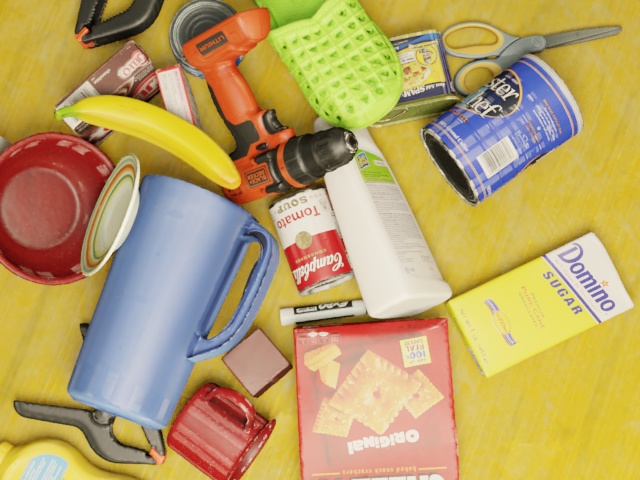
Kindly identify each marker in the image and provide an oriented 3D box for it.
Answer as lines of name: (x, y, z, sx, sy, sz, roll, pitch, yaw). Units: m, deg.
marker: (0.017, 0.077, 1.154, 0.121, 0.020, 0.020, -7, 82, 0)

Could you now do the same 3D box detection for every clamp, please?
clamp: (-0.190, -0.292, 1.196, 0.165, 0.036, 0.210, 35, 86, 15)
clamp: (-0.226, 0.172, 1.138, 0.171, 0.039, 0.120, 31, 88, 1)

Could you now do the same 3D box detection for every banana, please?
banana: (-0.168, -0.106, 1.090, 0.198, 0.037, 0.069, 20, 49, -1)

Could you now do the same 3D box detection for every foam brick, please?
foam brick: (-0.064, 0.129, 1.120, 0.053, 0.078, 0.051, -40, 82, -4)

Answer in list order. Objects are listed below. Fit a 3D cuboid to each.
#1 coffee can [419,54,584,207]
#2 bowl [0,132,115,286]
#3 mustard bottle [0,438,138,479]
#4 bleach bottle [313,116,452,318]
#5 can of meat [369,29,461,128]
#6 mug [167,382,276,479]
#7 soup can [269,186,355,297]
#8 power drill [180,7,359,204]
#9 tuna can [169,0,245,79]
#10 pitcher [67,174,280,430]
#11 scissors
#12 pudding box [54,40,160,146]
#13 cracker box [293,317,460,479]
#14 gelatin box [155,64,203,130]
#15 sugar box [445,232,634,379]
coffee can: (0.192, -0.116, 1.134, 0.140, 0.103, 0.103, -35, 83, -3)
bowl: (-0.290, -0.033, 1.138, 0.161, 0.055, 0.162, -2, 93, -33)
mustard bottle: (-0.275, 0.263, 1.115, 0.191, 0.058, 0.096, 26, 93, 5)
bleach bottle: (0.054, -0.043, 1.140, 0.068, 0.102, 0.251, -30, 70, 32)
can of meat: (0.094, -0.177, 1.169, 0.102, 0.057, 0.084, -12, 80, -1)
mug: (-0.101, 0.194, 1.097, 0.081, 0.117, 0.093, 34, 46, 10)
soup can: (-0.007, 0.001, 1.141, 0.068, 0.068, 0.102, -20, 82, -2)
power drill: (-0.057, -0.140, 1.107, 0.185, 0.057, 0.187, -17, 94, 40)
tuna can: (-0.125, -0.225, 1.191, 0.086, 0.034, 0.086, 0, 82, 1)
pitcher: (-0.154, 0.067, 1.086, 0.144, 0.149, 0.243, 26, 76, -22)
scissors: (0.233, -0.200, 1.188, 0.202, 0.016, 0.096, 5, 84, 2)
pudding box: (-0.225, -0.156, 1.156, 0.113, 0.090, 0.039, -40, 81, -3)
cracker box: (0.058, 0.192, 1.111, 0.164, 0.072, 0.214, -3, 83, 1)
gelatin box: (-0.150, -0.138, 1.160, 0.030, 0.073, 0.089, -16, 82, 0)
sugar box: (0.233, 0.069, 1.137, 0.176, 0.048, 0.093, -27, 82, -1)
